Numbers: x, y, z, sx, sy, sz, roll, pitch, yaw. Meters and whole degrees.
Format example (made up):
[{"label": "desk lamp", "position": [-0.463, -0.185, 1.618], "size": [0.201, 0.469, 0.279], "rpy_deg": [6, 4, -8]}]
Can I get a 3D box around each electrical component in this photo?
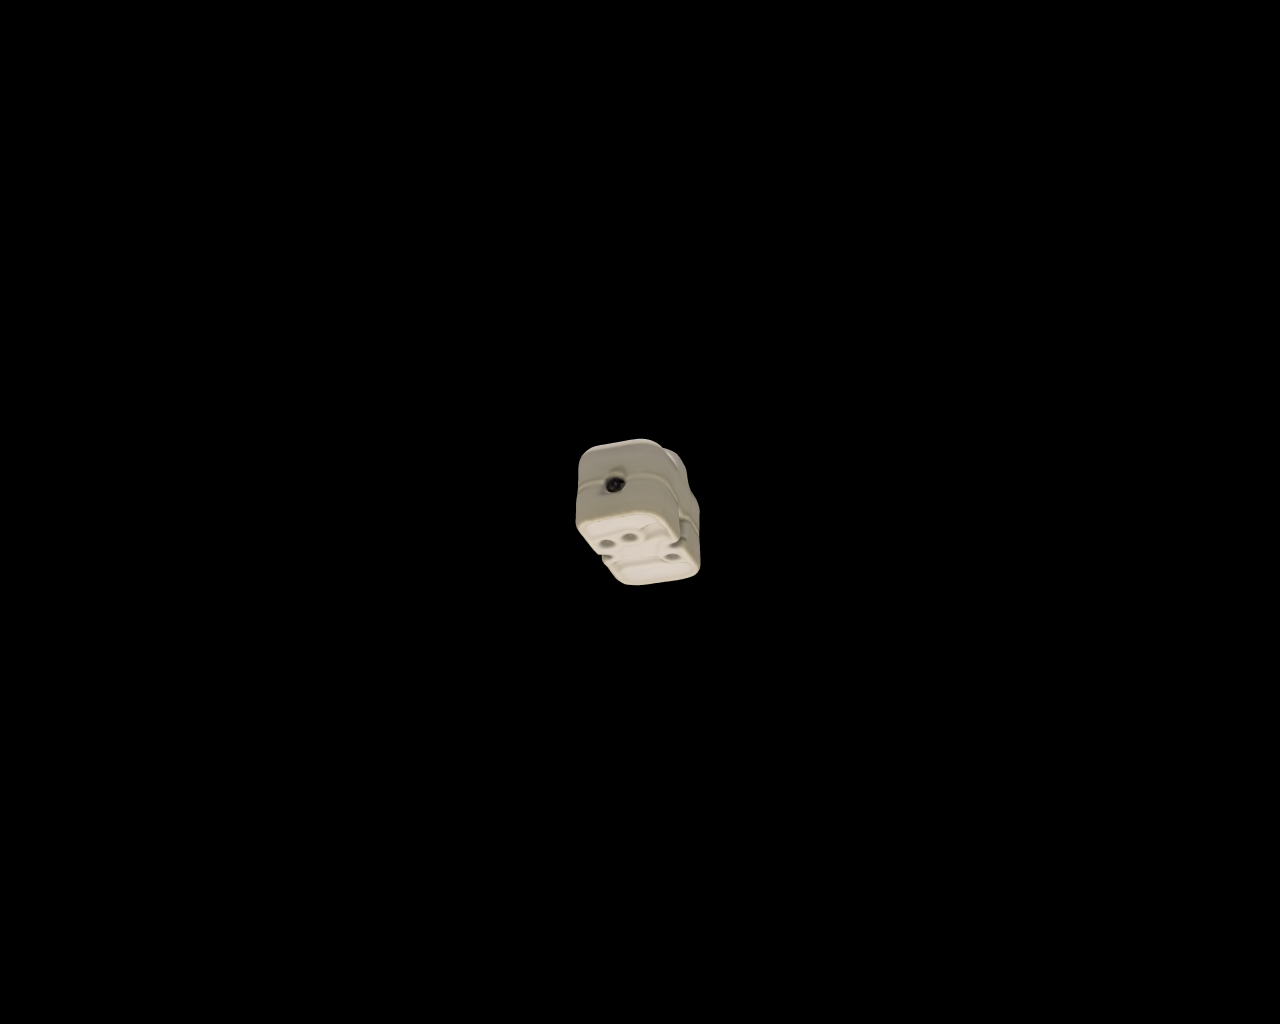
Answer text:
[{"label": "electrical component", "position": [0.001, -0.003, 0.650], "size": [0.054, 0.059, 0.095], "rpy_deg": [-9, -30, 17]}]
